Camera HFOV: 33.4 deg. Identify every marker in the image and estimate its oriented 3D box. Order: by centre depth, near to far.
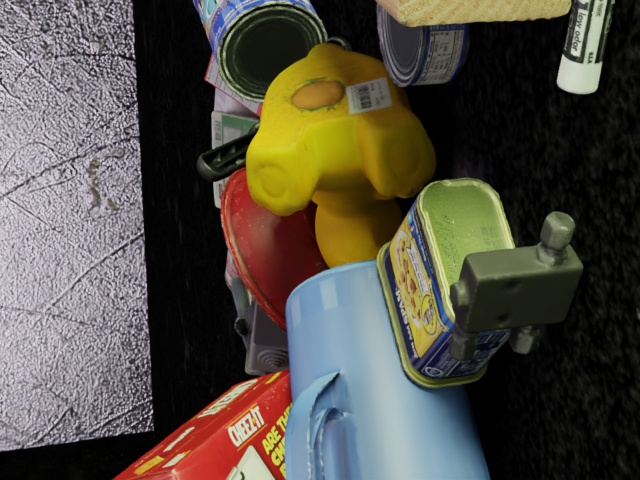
[{"bbox_3d":[0.124,-0.123,0.468,0.020,0.020,0.121,-115,23,-53],"label":"marker"}]

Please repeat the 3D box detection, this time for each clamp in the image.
[{"bbox_3d":[-0.049,-0.087,0.951,0.036,0.164,0.210,47,164,5],"label":"clamp"}]

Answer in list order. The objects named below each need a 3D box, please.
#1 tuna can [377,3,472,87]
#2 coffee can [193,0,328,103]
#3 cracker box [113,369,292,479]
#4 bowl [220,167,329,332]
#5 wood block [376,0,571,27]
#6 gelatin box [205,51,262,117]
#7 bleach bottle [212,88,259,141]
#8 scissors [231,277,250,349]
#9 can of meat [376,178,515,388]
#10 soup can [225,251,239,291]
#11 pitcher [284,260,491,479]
[{"bbox_3d":[0.064,-0.140,0.668,0.086,0.033,0.086,174,90,-76],"label":"tuna can"},{"bbox_3d":[-0.058,-0.207,0.993,0.140,0.102,0.103,-112,21,-48],"label":"coffee can"},{"bbox_3d":[-0.035,0.216,0.708,0.164,0.072,0.214,-32,-79,-59],"label":"cracker box"},{"bbox_3d":[-0.006,0.001,0.860,0.055,0.161,0.162,-29,58,28],"label":"bowl"},{"bbox_3d":[0.053,-0.190,0.576,0.206,0.090,0.090,-119,27,-58],"label":"wood block"},{"bbox_3d":[-0.073,-0.180,1.103,0.089,0.030,0.073,36,124,27],"label":"gelatin box"},{"bbox_3d":[-0.080,-0.215,1.169,0.103,0.068,0.251,-126,35,-60],"label":"bleach bottle"},{"bbox_3d":[-0.076,0.065,1.021,0.202,0.016,0.096,80,175,-72],"label":"scissors"},{"bbox_3d":[0.078,0.025,0.635,0.084,0.057,0.102,114,147,-59],"label":"can of meat"},{"bbox_3d":[-0.071,0.010,1.206,0.102,0.068,0.068,100,160,-46],"label":"soup can"},{"bbox_3d":[0.038,0.137,0.676,0.149,0.145,0.243,106,157,-63],"label":"pitcher"}]
